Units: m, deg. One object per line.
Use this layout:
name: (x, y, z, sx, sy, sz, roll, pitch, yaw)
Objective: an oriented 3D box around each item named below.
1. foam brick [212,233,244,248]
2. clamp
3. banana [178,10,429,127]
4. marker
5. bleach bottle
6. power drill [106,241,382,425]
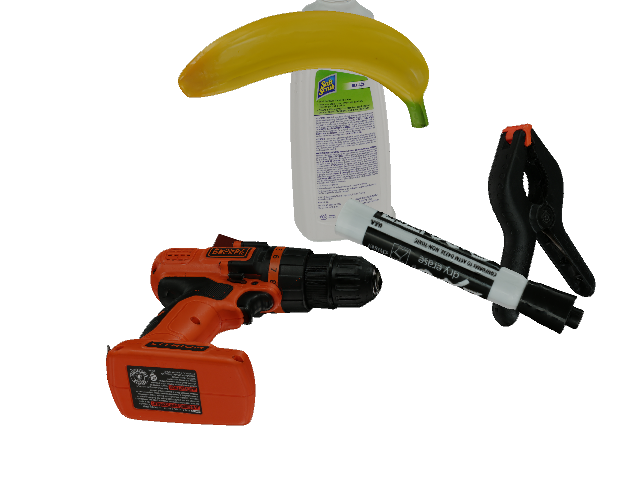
foam brick: (-0.085, 0.036, 1.159, 0.078, 0.051, 0.053, 18, 30, 2)
clamp: (0.177, -0.011, 0.923, 0.120, 0.171, 0.039, -26, 11, -39)
banana: (0.002, -0.117, 0.704, 0.197, 0.069, 0.037, 4, 6, -31)
marker: (0.064, 0.012, 0.497, 0.121, 0.020, 0.020, 24, 6, 13)
bleach bottle: (0.022, -0.124, 0.999, 0.102, 0.251, 0.068, -10, 31, -16)
power drill: (-0.059, 0.060, 0.776, 0.184, 0.057, 0.187, -1, 24, 15)
